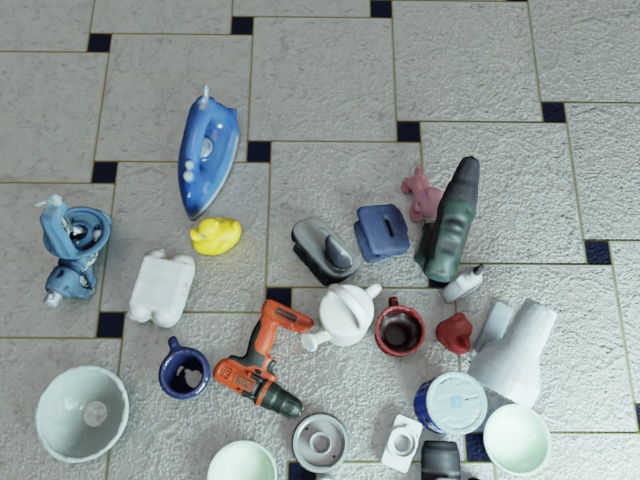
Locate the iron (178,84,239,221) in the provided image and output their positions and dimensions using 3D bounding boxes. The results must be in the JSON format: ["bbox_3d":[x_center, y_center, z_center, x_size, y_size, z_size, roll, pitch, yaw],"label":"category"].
[{"bbox_3d":[-0.245,-0.182,1.170,0.118,0.141,0.258,8,72,2],"label":"iron"}]

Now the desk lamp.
[{"bbox_3d":[0.338,0.193,1.017,0.118,0.213,0.203,27,74,8],"label":"desk lamp"}]

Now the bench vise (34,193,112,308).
[{"bbox_3d":[-0.459,0.015,1.062,0.121,0.220,0.207,-4,72,-2],"label":"bench vise"}]

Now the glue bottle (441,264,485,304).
[{"bbox_3d":[0.279,0.075,1.076,0.078,0.173,0.037,-31,75,-10],"label":"glue bottle"}]

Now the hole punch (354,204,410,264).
[{"bbox_3d":[0.126,-0.020,1.149,0.101,0.091,0.108,-17,73,-6],"label":"hole punch"}]

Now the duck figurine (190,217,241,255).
[{"bbox_3d":[-0.212,-0.018,1.146,0.104,0.086,0.077,-19,73,-7],"label":"duck figurine"}]

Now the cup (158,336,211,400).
[{"bbox_3d":[-0.247,0.238,1.058,0.092,0.095,0.117,-24,74,-8],"label":"cup"}]

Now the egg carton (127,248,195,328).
[{"bbox_3d":[-0.308,0.093,1.118,0.107,0.069,0.150,11,72,3],"label":"egg carton"}]

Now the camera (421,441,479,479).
[{"bbox_3d":[0.229,0.424,1.000,0.143,0.101,0.137,3,72,0],"label":"camera"}]

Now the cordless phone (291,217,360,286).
[{"bbox_3d":[0.010,0.004,1.090,0.094,0.185,0.147,-43,77,-13],"label":"cordless phone"}]

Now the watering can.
[{"bbox_3d":[0.043,0.137,1.042,0.101,0.194,0.173,27,74,8],"label":"watering can"}]

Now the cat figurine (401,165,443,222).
[{"bbox_3d":[0.215,-0.091,1.159,0.067,0.118,0.128,-15,73,-5],"label":"cat figurine"}]

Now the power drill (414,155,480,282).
[{"bbox_3d":[0.240,-0.021,1.089,0.075,0.208,0.230,15,72,5],"label":"power drill"}]

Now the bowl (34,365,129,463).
[{"bbox_3d":[-0.421,0.314,1.041,0.167,0.075,0.167,0,72,-1],"label":"bowl"}]

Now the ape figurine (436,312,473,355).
[{"bbox_3d":[0.263,0.173,1.087,0.076,0.092,0.078,18,73,6],"label":"ape figurine"}]
